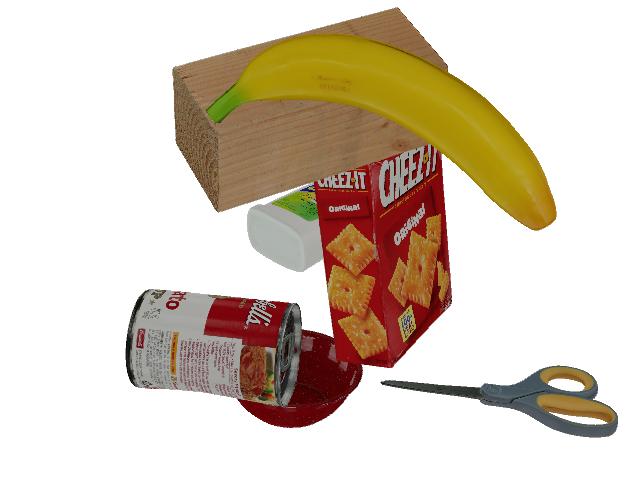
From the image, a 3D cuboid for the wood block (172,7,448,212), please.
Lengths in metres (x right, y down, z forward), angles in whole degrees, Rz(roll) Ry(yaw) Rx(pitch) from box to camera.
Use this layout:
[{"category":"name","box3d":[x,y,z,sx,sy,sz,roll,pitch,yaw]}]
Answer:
[{"category":"wood block","box3d":[-0.009,-0.111,0.886,0.205,0.091,0.090,-19,-36,-20]}]

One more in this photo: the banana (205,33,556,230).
[{"category":"banana","box3d":[0.040,-0.068,0.578,0.198,0.070,0.037,19,12,8]}]

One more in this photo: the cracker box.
[{"category":"cracker box","box3d":[0.069,-0.004,1.068,0.072,0.214,0.163,5,23,29]}]

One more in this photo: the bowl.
[{"category":"bowl","box3d":[-0.034,0.163,1.209,0.162,0.055,0.162,2,26,-1]}]

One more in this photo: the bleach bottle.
[{"category":"bleach bottle","box3d":[0.032,-0.050,1.339,0.103,0.068,0.250,28,44,35]}]

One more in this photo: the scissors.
[{"category":"scissors","box3d":[0.160,0.127,0.938,0.202,0.016,0.096,14,29,12]}]

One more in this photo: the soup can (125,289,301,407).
[{"category":"soup can","box3d":[-0.068,0.070,0.701,0.102,0.068,0.068,5,1,10]}]
